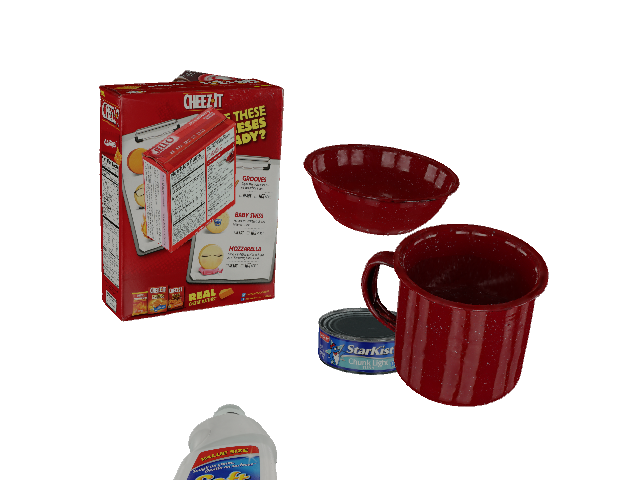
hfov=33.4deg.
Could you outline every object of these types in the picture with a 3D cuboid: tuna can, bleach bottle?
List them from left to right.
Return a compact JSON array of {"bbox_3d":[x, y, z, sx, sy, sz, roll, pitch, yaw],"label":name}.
[{"bbox_3d":[-0.084,0.213,0.850,0.102,0.068,0.251,-2,25,-2],"label":"bleach bottle"},{"bbox_3d":[0.040,0.087,0.930,0.086,0.034,0.086,2,14,-1],"label":"tuna can"}]

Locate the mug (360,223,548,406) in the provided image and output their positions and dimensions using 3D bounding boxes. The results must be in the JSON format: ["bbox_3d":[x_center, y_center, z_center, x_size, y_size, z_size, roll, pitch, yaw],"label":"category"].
[{"bbox_3d":[0.077,0.044,0.664,0.117,0.081,0.093,18,36,23],"label":"mug"}]

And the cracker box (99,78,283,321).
[{"bbox_3d":[-0.124,-0.042,1.017,0.163,0.214,0.072,-7,19,-30],"label":"cracker box"}]

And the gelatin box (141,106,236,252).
[{"bbox_3d":[-0.097,-0.045,0.796,0.030,0.089,0.073,32,53,23],"label":"gelatin box"}]

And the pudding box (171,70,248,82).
[{"bbox_3d":[-0.136,-0.161,1.248,0.090,0.039,0.113,10,31,13],"label":"pudding box"}]

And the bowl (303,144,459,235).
[{"bbox_3d":[0.060,-0.048,1.106,0.162,0.055,0.162,6,23,-3],"label":"bowl"}]
